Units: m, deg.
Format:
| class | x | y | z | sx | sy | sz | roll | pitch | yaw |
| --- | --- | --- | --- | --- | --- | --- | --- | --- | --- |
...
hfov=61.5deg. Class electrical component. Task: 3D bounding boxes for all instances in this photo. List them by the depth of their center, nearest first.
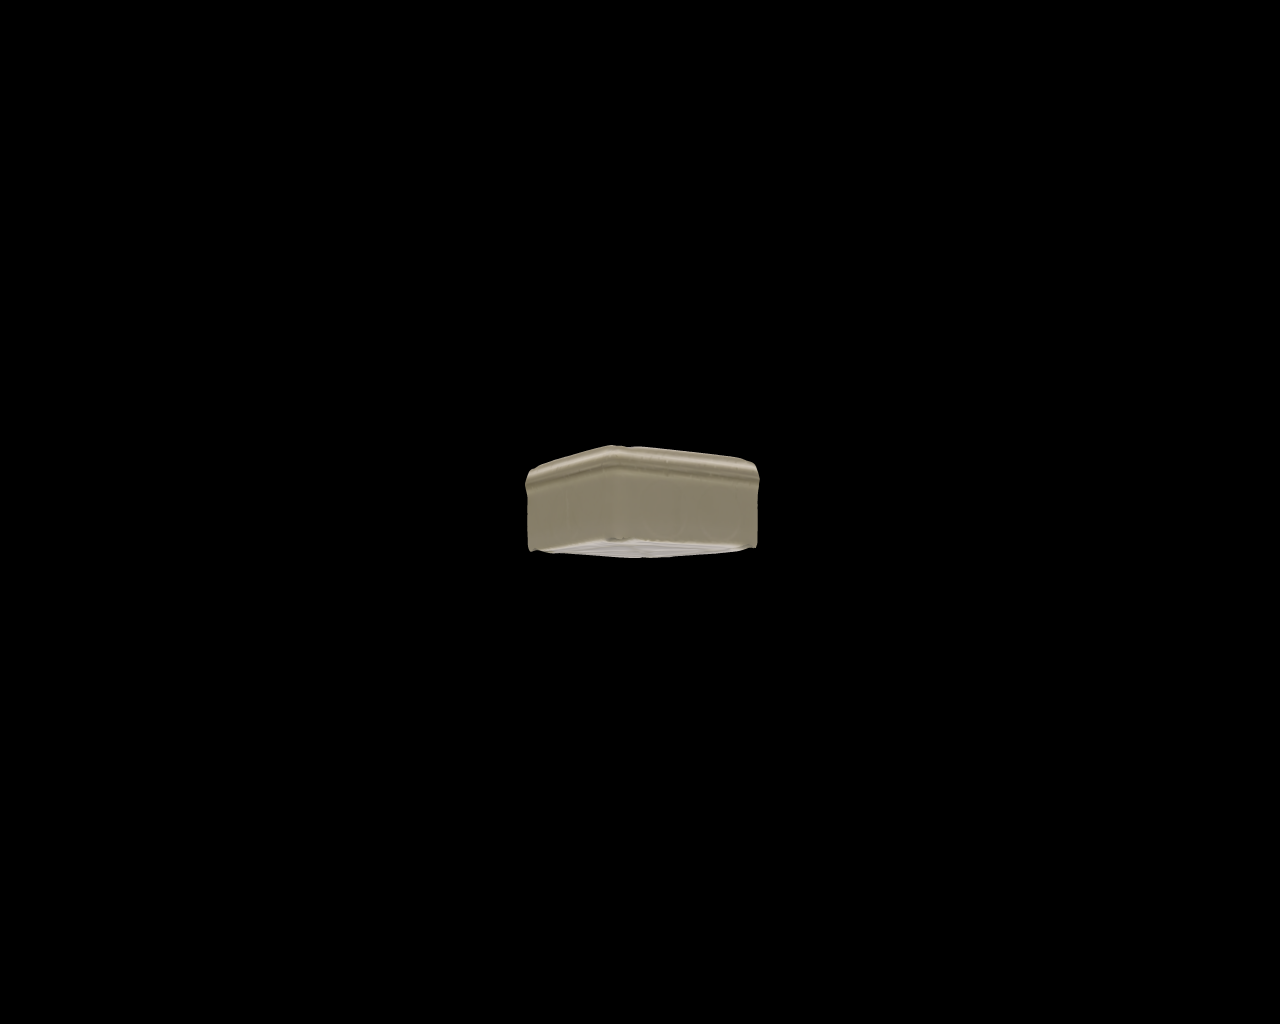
| class | x | y | z | sx | sy | sz | roll | pitch | yaw |
| --- | --- | --- | --- | --- | --- | --- | --- | --- | --- |
| electrical component | 0.001 | -0.003 | 0.650 | 0.109 | 0.056 | 0.108 | 5 | -8 | -35 |
